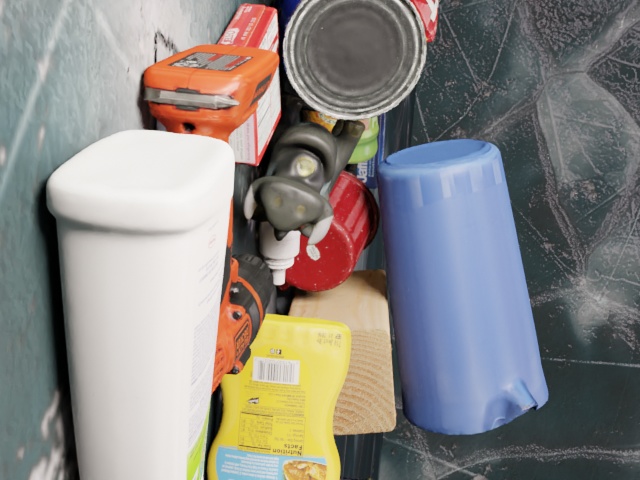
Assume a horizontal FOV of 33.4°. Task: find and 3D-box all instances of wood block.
[{"bbox_3d":[0.020,0.096,0.967,0.206,0.090,0.091,-76,162,-78],"label":"wood block"}]

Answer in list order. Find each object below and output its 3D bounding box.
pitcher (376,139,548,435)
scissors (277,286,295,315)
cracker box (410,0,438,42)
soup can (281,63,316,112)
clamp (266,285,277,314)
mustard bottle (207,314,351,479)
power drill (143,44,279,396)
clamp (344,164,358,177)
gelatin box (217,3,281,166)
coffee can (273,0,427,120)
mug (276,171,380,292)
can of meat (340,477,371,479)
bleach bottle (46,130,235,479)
[{"bbox_3d":[0.115,0.038,0.954,0.144,0.149,0.243,-45,127,-65],"label":"pitcher"},{"bbox_3d":[-0.029,0.118,1.070,0.202,0.016,0.096,84,11,-51],"label":"scissors"},{"bbox_3d":[0.051,-0.306,0.981,0.213,0.072,0.164,55,36,-47],"label":"cracker box"},{"bbox_3d":[0.000,-0.167,0.920,0.068,0.068,0.102,-65,159,-68],"label":"soup can"},{"bbox_3d":[-0.049,0.118,0.850,0.171,0.039,0.120,-87,170,-45],"label":"clamp"},{"bbox_3d":[-0.032,0.151,0.770,0.058,0.096,0.191,1,94,-83],"label":"mustard bottle"},{"bbox_3d":[-0.058,-0.015,0.620,0.184,0.057,0.188,-62,155,-71],"label":"power drill"},{"bbox_3d":[0.027,-0.072,1.263,0.164,0.036,0.210,-44,137,-64],"label":"clamp"},{"bbox_3d":[-0.049,-0.107,0.733,0.073,0.030,0.089,-73,165,-53],"label":"gelatin box"},{"bbox_3d":[0.018,-0.158,0.811,0.140,0.102,0.103,-104,-165,-68],"label":"coffee can"},{"bbox_3d":[-0.006,0.001,0.957,0.117,0.093,0.081,-49,-174,30],"label":"mug"},{"bbox_3d":[0.014,0.333,1.275,0.057,0.084,0.102,30,65,-82],"label":"can of meat"},{"bbox_3d":[-0.081,0.081,0.499,0.102,0.068,0.251,-64,160,-68],"label":"bleach bottle"}]
